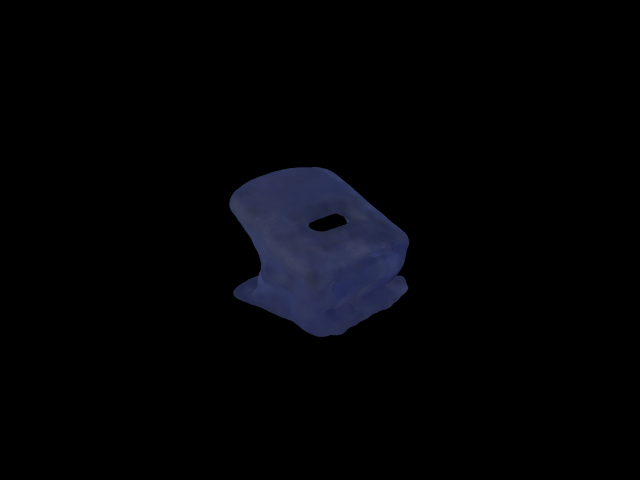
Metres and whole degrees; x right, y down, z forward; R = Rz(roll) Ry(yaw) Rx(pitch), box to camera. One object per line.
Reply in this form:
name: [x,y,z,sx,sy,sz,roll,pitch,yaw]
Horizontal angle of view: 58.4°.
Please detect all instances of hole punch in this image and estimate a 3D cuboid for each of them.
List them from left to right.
hole punch: [0.004,0.001,0.400,0.100,0.091,0.109,17,27,38]
